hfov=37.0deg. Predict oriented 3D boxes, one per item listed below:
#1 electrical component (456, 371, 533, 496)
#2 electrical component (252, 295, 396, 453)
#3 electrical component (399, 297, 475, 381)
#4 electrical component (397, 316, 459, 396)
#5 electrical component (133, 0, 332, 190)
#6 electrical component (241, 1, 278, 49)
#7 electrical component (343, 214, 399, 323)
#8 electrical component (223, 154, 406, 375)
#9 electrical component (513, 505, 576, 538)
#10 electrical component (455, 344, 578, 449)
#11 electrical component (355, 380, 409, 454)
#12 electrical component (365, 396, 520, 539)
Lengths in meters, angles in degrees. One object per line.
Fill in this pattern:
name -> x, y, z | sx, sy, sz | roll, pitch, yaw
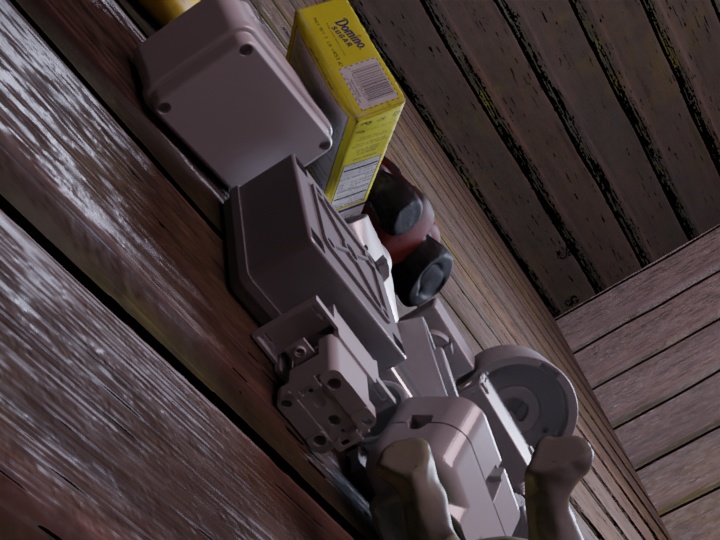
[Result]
electrical component -> 0.093, 0.136, 0.829 | 0.096, 0.061, 0.062 | 59, 10, 2
electrical component -> -0.018, 0.060, 0.576 | 0.081, 0.042, 0.063 | 53, 13, -24
electrical component -> 0.060, 0.068, 0.908 | 0.065, 0.047, 0.076 | 58, 10, -4
electrical component -> 0.034, 0.082, 0.764 | 0.099, 0.064, 0.099 | -19, 90, -86
electrical component -> -0.077, -0.105, 0.669 | 0.113, 0.078, 0.057 | 47, 12, -48
electrical component -> -0.099, -0.182, 0.876 | 0.077, 0.044, 0.079 | 62, 11, 16
electrical component -> 0.000, 0.000, 0.759 | 0.079, 0.043, 0.077 | -44, 119, -70
electrical component -> -0.028, 0.003, 0.647 | 0.108, 0.056, 0.108 | 52, 12, -32
electrical component -> 0.138, 0.204, 0.845 | 0.048, 0.062, 0.048 | 56, 11, -16
electrical component -> 0.134, 0.118, 0.958 | 0.108, 0.108, 0.060 | 56, 5, -13
electrical component -> 0.021, 0.102, 0.645 | 0.065, 0.044, 0.044 | 57, 9, -40
electrical component -> 0.044, 0.124, 0.586 | 0.059, 0.054, 0.095 | -51, 128, -47
